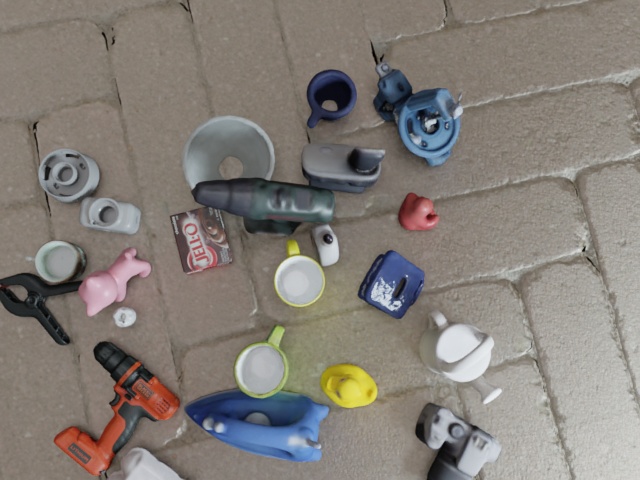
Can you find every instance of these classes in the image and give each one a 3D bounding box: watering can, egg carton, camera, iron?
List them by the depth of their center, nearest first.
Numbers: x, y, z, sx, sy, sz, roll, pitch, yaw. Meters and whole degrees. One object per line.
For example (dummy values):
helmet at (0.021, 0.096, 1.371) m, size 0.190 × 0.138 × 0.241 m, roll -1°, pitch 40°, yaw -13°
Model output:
iron at (-0.115, 0.320, 0.979) m, size 0.258 × 0.141 × 0.119 m, roll 9°, pitch 83°, yaw -3°
egg carton at (-0.293, 0.437, 0.991) m, size 0.150 × 0.069 × 0.107 m, roll 36°, pitch 83°, yaw 0°
watering can at (0.248, 0.198, 0.992) m, size 0.173 × 0.194 × 0.101 m, roll 35°, pitch 83°, yaw 0°
camera at (0.234, 0.384, 1.018) m, size 0.143 × 0.100 × 0.137 m, roll 30°, pitch 83°, yaw 0°

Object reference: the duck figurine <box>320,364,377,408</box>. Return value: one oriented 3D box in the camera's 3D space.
duck figurine at (0.054, 0.265, 1.025) m, size 0.104 × 0.086 × 0.077 m, roll 19°, pitch 83°, yaw -2°

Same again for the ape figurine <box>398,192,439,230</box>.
ape figurine at (0.185, -0.055, 1.065) m, size 0.076 × 0.092 × 0.078 m, roll -24°, pitch 86°, yaw -6°

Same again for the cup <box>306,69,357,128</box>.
cup at (0.012, -0.249, 1.072) m, size 0.091 × 0.095 × 0.118 m, roll 33°, pitch 83°, yaw 0°

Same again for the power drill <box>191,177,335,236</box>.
power drill at (-0.092, -0.057, 0.987) m, size 0.229 × 0.208 × 0.076 m, roll 2°, pitch 84°, yaw -4°

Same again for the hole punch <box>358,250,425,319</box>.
hole punch at (0.136, 0.081, 1.048) m, size 0.101 × 0.091 × 0.109 m, roll 29°, pitch 83°, yaw 0°

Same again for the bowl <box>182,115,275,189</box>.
bowl at (-0.166, -0.141, 1.058) m, size 0.167 × 0.074 × 0.167 m, roll 0°, pitch 84°, yaw -4°

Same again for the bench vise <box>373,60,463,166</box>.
bench vise at (0.169, -0.233, 1.018) m, size 0.207 × 0.219 × 0.121 m, roll 34°, pitch 83°, yaw 0°

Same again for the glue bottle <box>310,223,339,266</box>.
glue bottle at (0.009, 0.004, 1.006) m, size 0.037 × 0.173 × 0.078 m, roll -20°, pitch 85°, yaw -6°

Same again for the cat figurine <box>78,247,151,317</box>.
cat figurine at (-0.367, 0.070, 1.000) m, size 0.067 × 0.117 × 0.128 m, roll 40°, pitch 83°, yaw 1°

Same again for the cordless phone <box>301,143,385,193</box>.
cordless phone at (0.042, -0.147, 1.018) m, size 0.147 × 0.185 × 0.094 m, roll 1°, pitch 84°, yaw -4°
